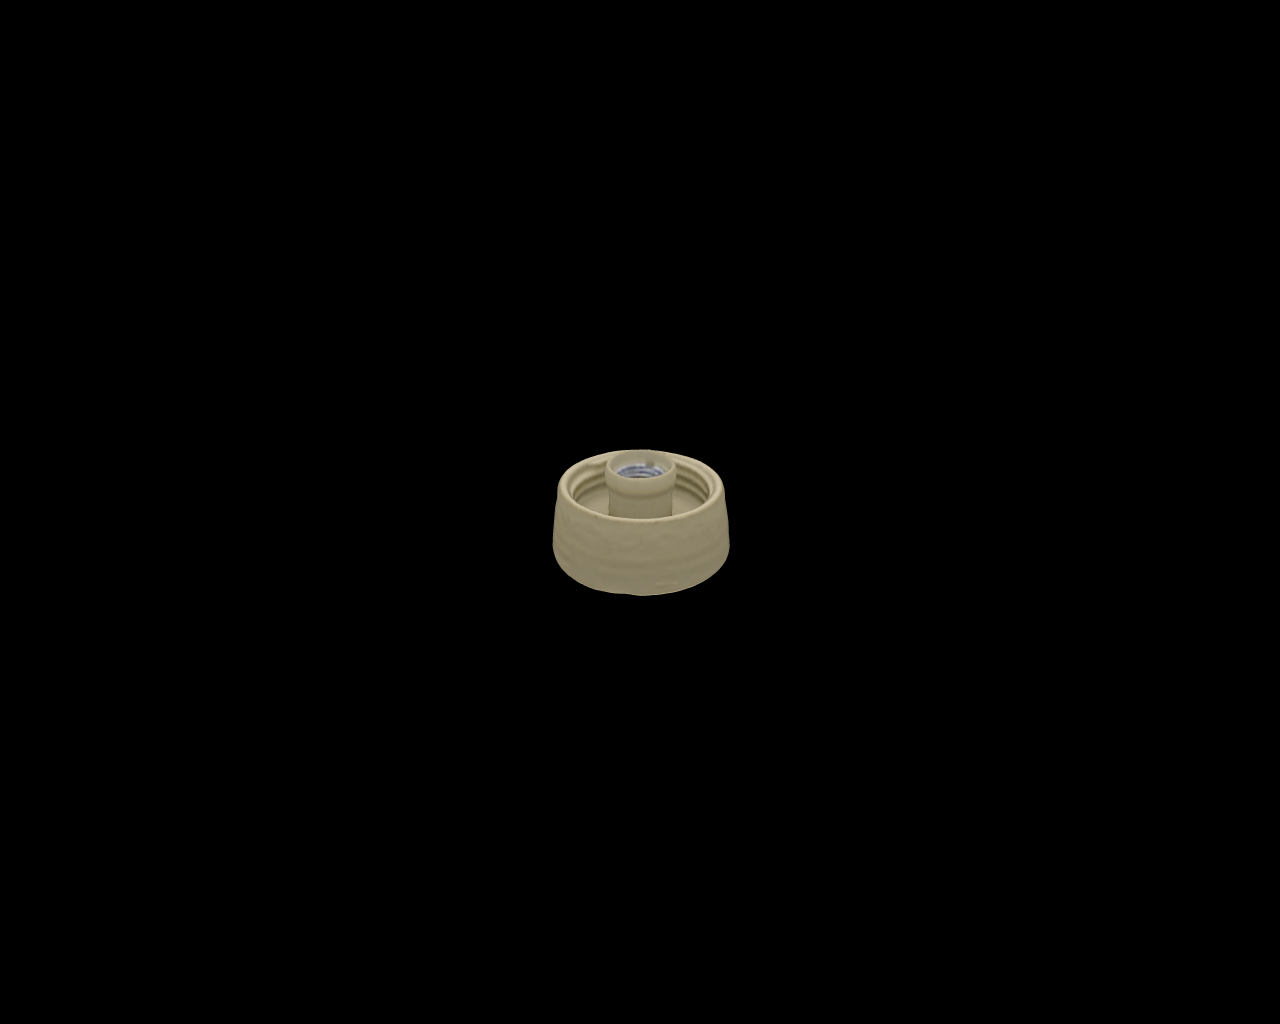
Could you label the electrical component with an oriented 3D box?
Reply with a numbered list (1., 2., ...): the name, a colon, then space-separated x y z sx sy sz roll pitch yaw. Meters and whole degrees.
1. electrical component: 0.001 -0.003 0.650 0.108 0.060 0.108 0 28 0
